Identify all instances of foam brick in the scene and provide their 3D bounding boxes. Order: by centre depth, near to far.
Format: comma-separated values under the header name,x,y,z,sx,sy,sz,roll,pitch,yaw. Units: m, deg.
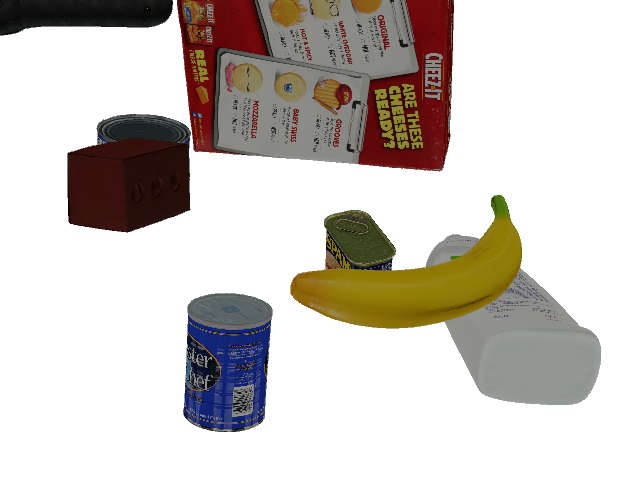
name,x,y,z,sx,sy,sz,roll,pitch,yaw
foam brick,-0.137,-0.041,0.765,0.051,0.053,0.078,10,18,27

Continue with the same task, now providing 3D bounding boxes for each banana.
name,x,y,z,sx,sy,sz,roll,pitch,yaw
banana,0.072,0.025,0.707,0.197,0.037,0.070,-19,51,-36

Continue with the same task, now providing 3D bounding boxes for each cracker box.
name,x,y,z,sx,sy,sz,roll,pitch,yaw
cracker box,-0.001,-0.149,0.863,0.214,0.164,0.072,5,34,11

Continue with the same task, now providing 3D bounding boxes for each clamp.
name,x,y,z,sx,sy,sz,roll,pitch,yaw
clamp,-0.176,-0.140,0.603,0.171,0.039,0.120,-7,23,-14

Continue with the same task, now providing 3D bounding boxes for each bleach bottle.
name,x,y,z,sx,sy,sz,roll,pitch,yaw
bleach bottle,0.155,0.053,0.943,0.102,0.068,0.251,4,21,-9

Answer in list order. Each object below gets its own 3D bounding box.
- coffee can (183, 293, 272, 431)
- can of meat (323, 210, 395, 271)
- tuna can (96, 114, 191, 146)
name,x,y,z,sx,sy,sz,roll,pitch,yaw
coffee can,-0.114,0.147,1.301,0.103,0.140,0.103,4,18,-2
can of meat,0.043,0.028,1.224,0.057,0.084,0.102,-13,38,-18
tuna can,-0.164,-0.087,0.988,0.086,0.034,0.086,6,25,-3
